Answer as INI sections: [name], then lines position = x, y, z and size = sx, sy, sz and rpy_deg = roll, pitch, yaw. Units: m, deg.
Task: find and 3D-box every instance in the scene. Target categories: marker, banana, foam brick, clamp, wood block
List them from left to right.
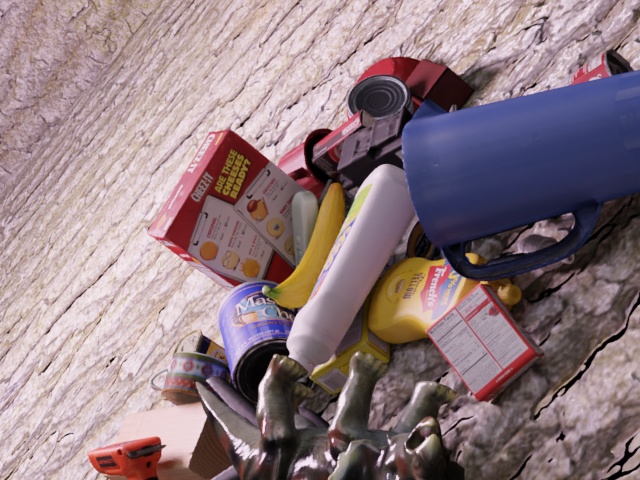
[wood block]
position = -0.168, 0.262, 1.310
size = 0.207, 0.090, 0.090
rpy_deg = -18, 44, 49
[clamp]
position = -0.058, 0.217, 1.156
size = 0.210, 0.036, 0.164
rpy_deg = -10, 57, 24
[banana]
position = -0.007, 0.017, 1.282
size = 0.037, 0.069, 0.197
rpy_deg = 11, 48, 23
[marker]
position = 0.117, 0.005, 1.239
size = 0.121, 0.020, 0.020
rpy_deg = -59, 27, -11
[foam brick]
position = 0.152, -0.197, 1.393
size = 0.053, 0.051, 0.078
rpy_deg = -53, 26, 3

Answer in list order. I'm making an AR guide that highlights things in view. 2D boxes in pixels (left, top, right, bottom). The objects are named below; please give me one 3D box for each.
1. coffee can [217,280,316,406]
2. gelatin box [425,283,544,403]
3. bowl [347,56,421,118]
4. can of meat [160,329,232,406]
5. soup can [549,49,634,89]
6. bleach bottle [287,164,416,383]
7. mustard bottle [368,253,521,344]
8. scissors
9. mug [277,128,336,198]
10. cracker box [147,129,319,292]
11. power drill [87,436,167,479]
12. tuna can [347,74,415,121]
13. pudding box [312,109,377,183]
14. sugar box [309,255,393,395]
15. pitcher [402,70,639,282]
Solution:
[coffee can]
position = -0.065, 0.126, 1.294
size = 0.103, 0.102, 0.140
rpy_deg = -47, 27, 12
[gelatin box]
position = 0.155, 0.096, 1.008
size = 0.073, 0.030, 0.089
rpy_deg = -44, 63, 17
[bowl]
position = 0.089, -0.203, 1.500
size = 0.162, 0.055, 0.162
rpy_deg = -39, 30, 27
[can of meat]
position = -0.149, 0.180, 1.385
size = 0.058, 0.083, 0.102
rpy_deg = -30, 35, 39
[soup can]
position = 0.275, -0.142, 1.107
size = 0.102, 0.068, 0.068
rpy_deg = -33, 33, 36
[bleach bottle]
position = 0.031, 0.041, 1.172
size = 0.250, 0.068, 0.103
rpy_deg = -61, 7, -24
[mustard bottle]
position = 0.133, 0.060, 1.102
size = 0.192, 0.058, 0.096
rpy_deg = -7, 47, 55
[scissors]
position = 0.132, -0.052, 1.220
size = 0.096, 0.016, 0.202
rpy_deg = -28, 54, 36
[mug]
position = -0.015, -0.094, 1.484
size = 0.117, 0.093, 0.082
rpy_deg = -29, 1, -40
[cracker box]
position = -0.092, -0.016, 1.386
size = 0.072, 0.213, 0.164
rpy_deg = 5, 61, 59
[power drill]
position = -0.215, 0.329, 1.240
size = 0.185, 0.057, 0.187
rpy_deg = -22, 82, 47
[tuna can]
position = 0.078, -0.172, 1.375
size = 0.086, 0.033, 0.086
rpy_deg = -7, 55, 10
[pudding box]
position = 0.060, -0.103, 1.357
size = 0.090, 0.113, 0.039
rpy_deg = -34, 35, 35
[sugar box]
position = 0.039, 0.086, 1.241
size = 0.093, 0.048, 0.176
rpy_deg = -35, 28, 32
[pitcher]
position = 0.210, -0.069, 1.010
size = 0.243, 0.149, 0.145
rpy_deg = -14, 34, 22
